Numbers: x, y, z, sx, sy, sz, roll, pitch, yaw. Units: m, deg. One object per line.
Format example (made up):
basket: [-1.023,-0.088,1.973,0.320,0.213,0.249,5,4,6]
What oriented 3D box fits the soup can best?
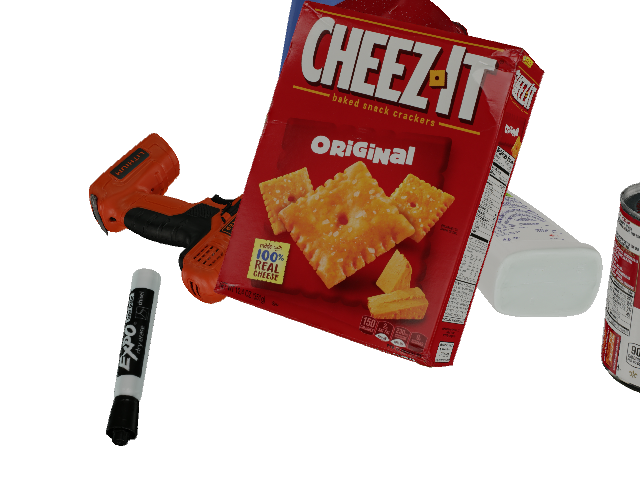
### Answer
soup can: [0.191,0.026,0.578,0.068,0.102,0.068,0,24,0]

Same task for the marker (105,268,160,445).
marker: [-0.117,0.072,0.671,0.020,0.121,0.020,2,-36,1]

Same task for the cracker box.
cracker box: [0.038,-0.040,0.726,0.164,0.214,0.072,18,2,23]

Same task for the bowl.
bowl: [0.038,-0.166,0.890,0.162,0.055,0.162,-20,28,11]

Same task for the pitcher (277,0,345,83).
pitcher: [0.019,-0.179,1.232,0.145,0.243,0.149,9,23,-12]

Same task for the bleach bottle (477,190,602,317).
bleach bottle: [0.162,-0.015,1.007,0.102,0.068,0.251,0,25,-14]

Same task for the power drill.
power drill: [-0.104,-0.038,0.980,0.188,0.057,0.184,22,52,32]
